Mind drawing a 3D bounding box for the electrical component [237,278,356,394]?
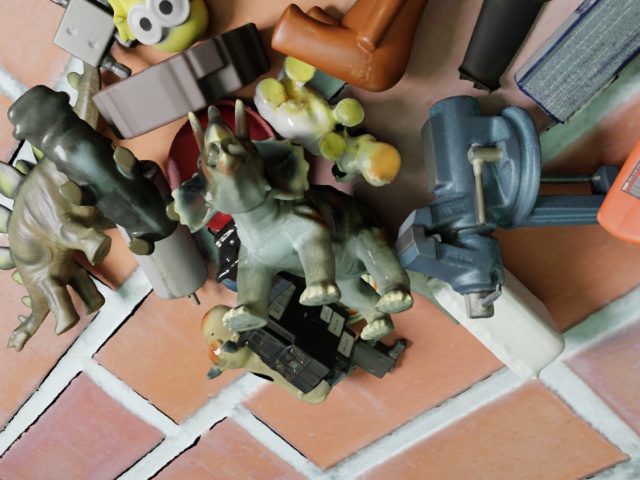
[{"bbox_3d":[-0.020,0.116,0.658,0.134,0.115,0.058,37,124,-4],"label":"electrical component"}]

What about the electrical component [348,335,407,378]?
[{"bbox_3d":[0.073,0.159,0.734,0.063,0.021,0.094,31,120,-4],"label":"electrical component"}]

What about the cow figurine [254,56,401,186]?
[{"bbox_3d":[0.005,-0.113,0.576,0.167,0.098,0.068,40,78,-11],"label":"cow figurine"}]

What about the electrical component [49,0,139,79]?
[{"bbox_3d":[-0.244,-0.234,0.586,0.102,0.045,0.078,23,115,-14],"label":"electrical component"}]

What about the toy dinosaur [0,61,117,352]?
[{"bbox_3d":[-0.337,-0.042,0.690,0.198,0.105,0.471,32,109,1],"label":"toy dinosaur"}]

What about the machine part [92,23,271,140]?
[{"bbox_3d":[-0.134,-0.158,0.540,0.179,0.179,0.056,-17,112,22],"label":"machine part"}]

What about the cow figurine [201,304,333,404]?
[{"bbox_3d":[-0.068,0.150,0.706,0.195,0.127,0.085,31,117,-6],"label":"cow figurine"}]

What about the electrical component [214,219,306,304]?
[{"bbox_3d":[-0.059,0.028,0.607,0.119,0.075,0.048,27,124,-38],"label":"electrical component"}]

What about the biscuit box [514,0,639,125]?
[{"bbox_3d":[0.269,-0.200,0.473,0.063,0.059,0.202,39,120,-6],"label":"biscuit box"}]

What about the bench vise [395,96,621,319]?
[{"bbox_3d":[0.195,-0.036,0.517,0.241,0.223,0.128,-2,154,-5],"label":"bench vise"}]

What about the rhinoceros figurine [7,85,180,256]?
[{"bbox_3d":[-0.212,-0.068,0.527,0.073,0.112,0.190,-44,118,-2],"label":"rhinoceros figurine"}]

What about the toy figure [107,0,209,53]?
[{"bbox_3d":[-0.181,-0.277,0.539,0.082,0.089,0.180,-27,99,41],"label":"toy figure"}]

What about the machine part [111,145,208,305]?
[{"bbox_3d":[-0.202,-0.009,0.666,0.079,0.079,0.242,-4,129,17],"label":"machine part"}]

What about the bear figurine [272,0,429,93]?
[{"bbox_3d":[0.058,-0.237,0.475,0.132,0.120,0.195,27,119,4],"label":"bear figurine"}]

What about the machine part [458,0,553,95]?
[{"bbox_3d":[0.174,-0.210,0.507,0.084,0.039,0.138,14,118,-2],"label":"machine part"}]

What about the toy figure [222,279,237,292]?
[{"bbox_3d":[-0.068,0.004,0.669,0.154,0.058,0.064,-44,144,25],"label":"toy figure"}]

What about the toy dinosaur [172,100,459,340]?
[{"bbox_3d":[0.006,-0.003,0.565,0.131,0.192,0.404,-27,151,32],"label":"toy dinosaur"}]
